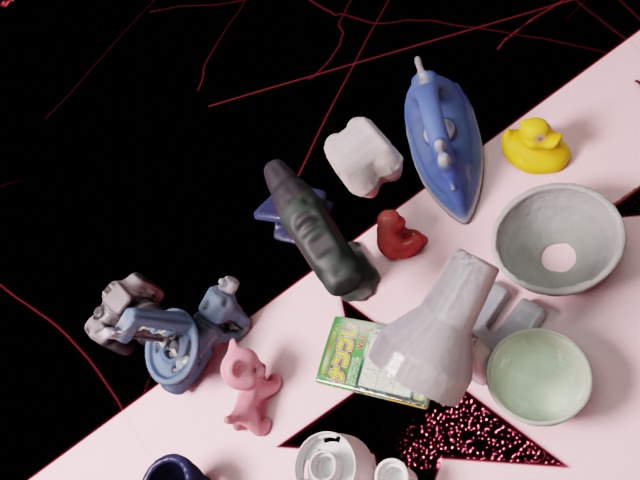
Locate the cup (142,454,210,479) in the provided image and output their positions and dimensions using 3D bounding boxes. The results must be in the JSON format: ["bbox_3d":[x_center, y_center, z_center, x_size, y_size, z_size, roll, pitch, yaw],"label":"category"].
[{"bbox_3d":[-0.187,0.368,0.827,0.117,0.095,0.092,13,70,32],"label":"cup"}]

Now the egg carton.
[{"bbox_3d":[0.073,-0.145,0.999,0.107,0.070,0.150,-37,53,4],"label":"egg carton"}]

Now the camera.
[{"bbox_3d":[-0.336,0.144,1.025,0.136,0.101,0.143,33,81,36],"label":"camera"}]

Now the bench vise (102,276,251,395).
[{"bbox_3d":[-0.226,0.129,0.903,0.121,0.220,0.207,16,71,33],"label":"bench vise"}]

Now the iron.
[{"bbox_3d":[0.191,-0.164,0.904,0.118,0.142,0.258,-18,57,18],"label":"iron"}]

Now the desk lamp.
[{"bbox_3d":[0.173,0.112,0.713,0.117,0.214,0.203,30,79,36],"label":"desk lamp"}]

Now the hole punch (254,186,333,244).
[{"bbox_3d":[-0.047,-0.055,0.996,0.108,0.091,0.101,9,68,31],"label":"hole punch"}]

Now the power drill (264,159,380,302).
[{"bbox_3d":[0.008,0.003,0.861,0.075,0.209,0.229,-36,53,5],"label":"power drill"}]

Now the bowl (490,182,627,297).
[{"bbox_3d":[0.324,0.009,0.781,0.167,0.075,0.167,-12,58,21],"label":"bowl"}]

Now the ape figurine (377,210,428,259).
[{"bbox_3d":[0.117,-0.015,0.889,0.076,0.092,0.077,-27,54,11],"label":"ape figurine"}]

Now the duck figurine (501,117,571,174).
[{"bbox_3d":[0.322,-0.153,0.866,0.104,0.086,0.077,28,78,36],"label":"duck figurine"}]

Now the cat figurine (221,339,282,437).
[{"bbox_3d":[-0.116,0.219,0.860,0.067,0.118,0.128,-1,63,27],"label":"cat figurine"}]
